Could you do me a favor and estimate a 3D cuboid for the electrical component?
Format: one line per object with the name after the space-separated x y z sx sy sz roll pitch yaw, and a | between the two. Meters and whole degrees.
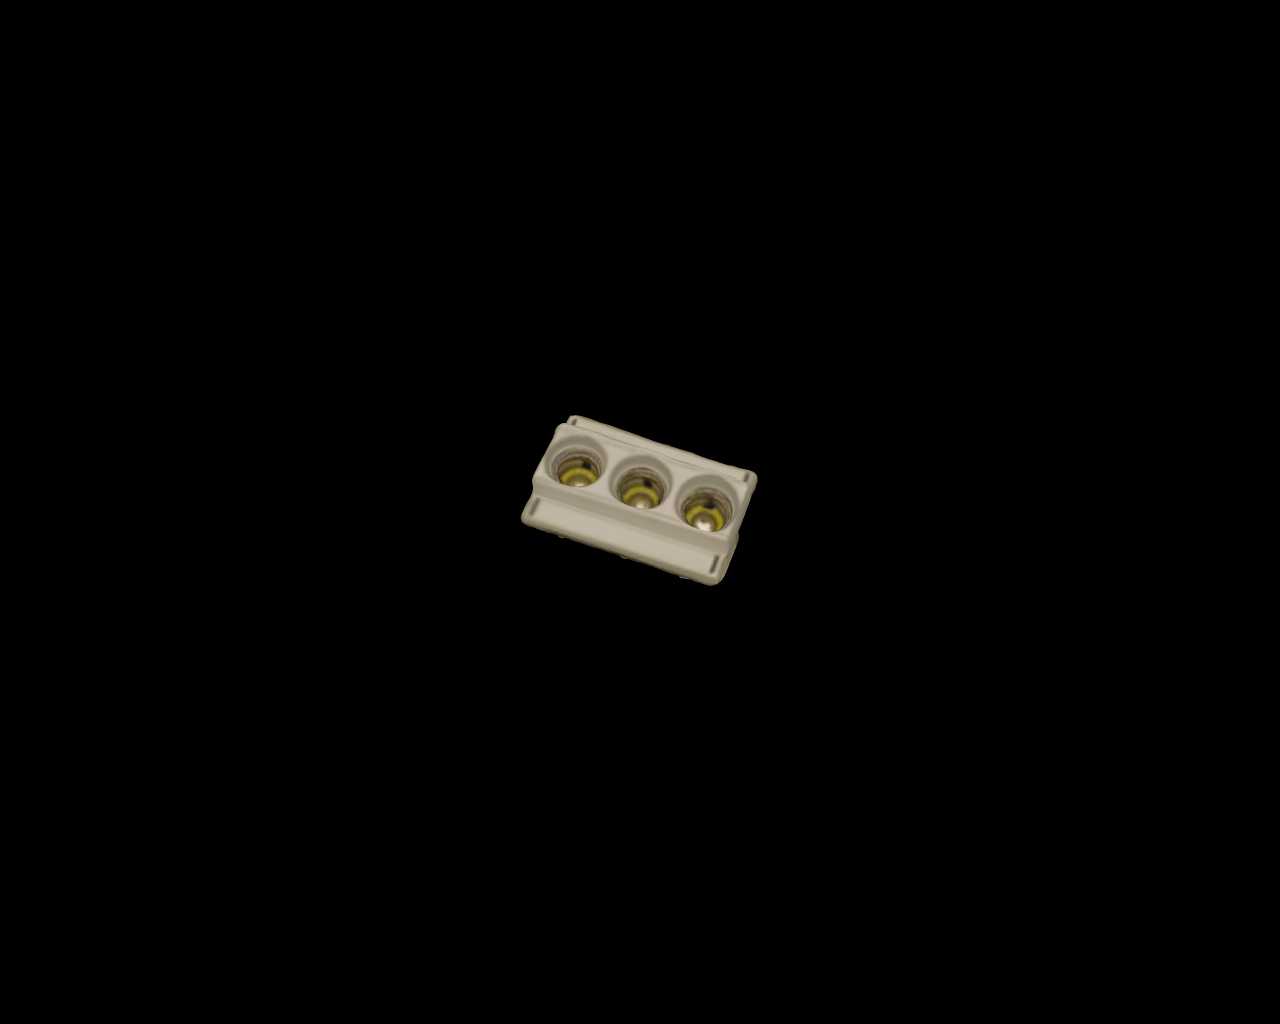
0.001 -0.003 0.650 0.121 0.079 0.063 18 -28 10 | electrical component
